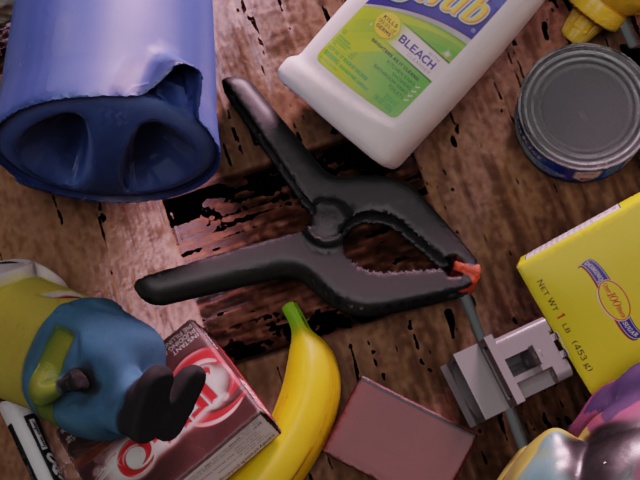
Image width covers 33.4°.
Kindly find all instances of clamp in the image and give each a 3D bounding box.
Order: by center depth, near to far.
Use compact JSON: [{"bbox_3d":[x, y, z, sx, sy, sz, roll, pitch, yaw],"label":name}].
[{"bbox_3d":[-0.004,0.001,0.680,0.210,0.036,0.164,25,73,8],"label":"clamp"}]

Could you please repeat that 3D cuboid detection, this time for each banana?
[{"bbox_3d":[-0.040,0.136,0.659,0.070,0.037,0.197,23,75,39],"label":"banana"}]

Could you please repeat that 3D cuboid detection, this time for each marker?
[{"bbox_3d":[-0.170,0.154,0.671,0.020,0.020,0.121,-28,77,-2],"label":"marker"}]

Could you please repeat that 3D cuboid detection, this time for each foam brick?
[{"bbox_3d":[0.048,0.124,0.644,0.078,0.053,0.051,26,81,11],"label":"foam brick"}]

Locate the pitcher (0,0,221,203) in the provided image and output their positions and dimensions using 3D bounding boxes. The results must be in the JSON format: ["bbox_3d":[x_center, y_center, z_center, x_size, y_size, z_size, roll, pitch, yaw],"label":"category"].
[{"bbox_3d":[-0.135,-0.151,0.676,0.149,0.145,0.243,-3,66,4],"label":"pitcher"}]

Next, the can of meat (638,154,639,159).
[{"bbox_3d":[0.264,-0.077,0.669,0.084,0.057,0.102,30,82,8],"label":"can of meat"}]

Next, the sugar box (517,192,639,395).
[{"bbox_3d":[0.216,0.010,0.629,0.176,0.048,0.093,-31,89,17],"label":"sugar box"}]

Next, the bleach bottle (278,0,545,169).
[{"bbox_3d":[0.090,-0.168,0.665,0.102,0.068,0.251,41,99,9],"label":"bleach bottle"}]

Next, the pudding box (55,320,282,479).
[{"bbox_3d":[-0.092,0.116,0.646,0.113,0.039,0.090,-41,49,-3],"label":"pudding box"}]

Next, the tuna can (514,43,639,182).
[{"bbox_3d":[0.169,-0.081,0.688,0.086,0.034,0.086,-1,77,4],"label":"tuna can"}]

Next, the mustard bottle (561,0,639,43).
[{"bbox_3d":[0.219,-0.203,0.670,0.096,0.058,0.192,39,115,6],"label":"mustard bottle"}]
